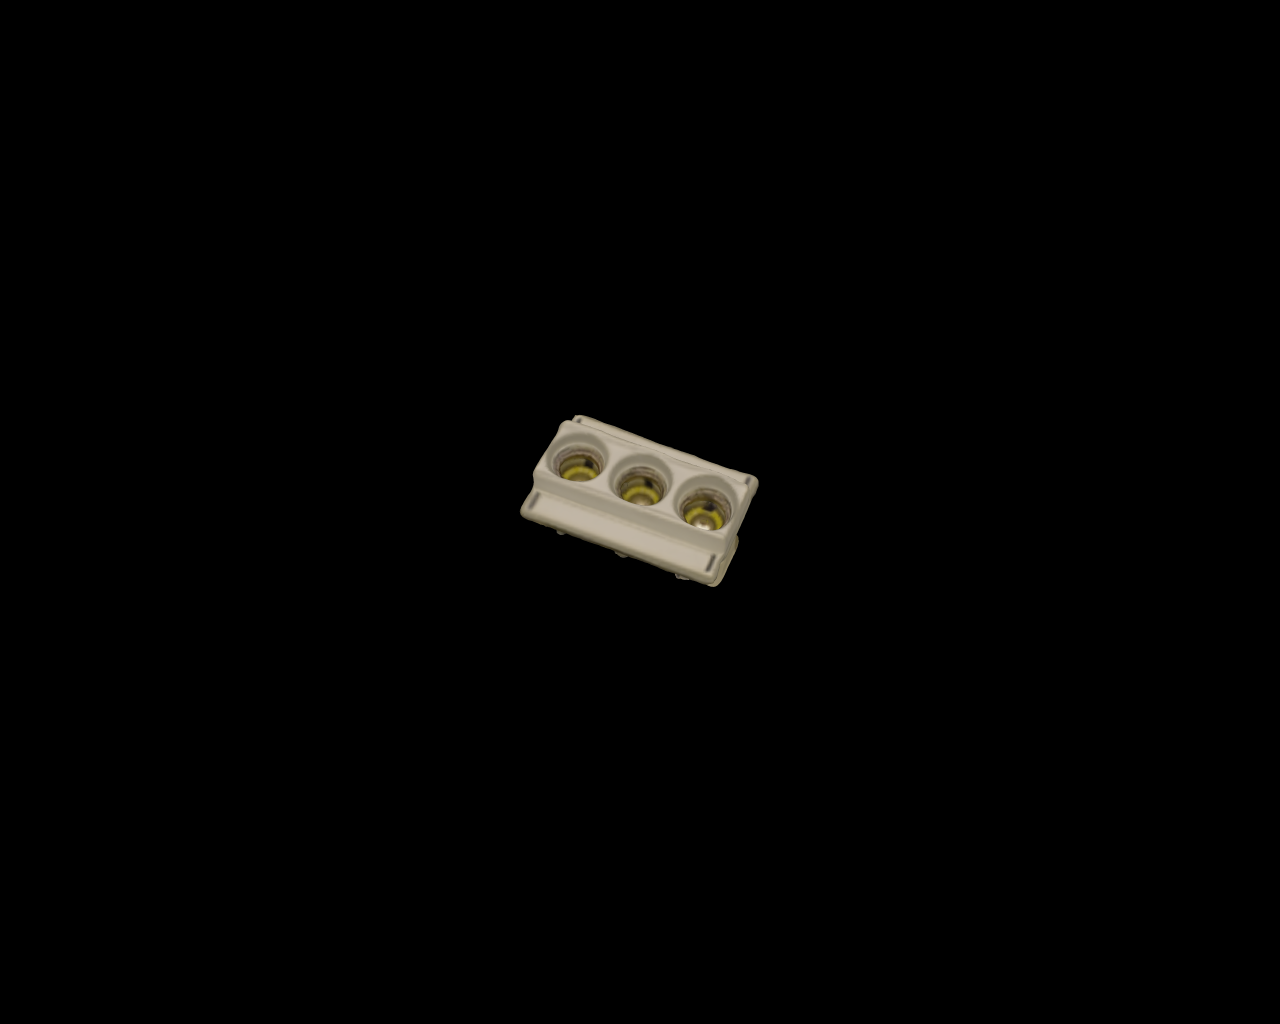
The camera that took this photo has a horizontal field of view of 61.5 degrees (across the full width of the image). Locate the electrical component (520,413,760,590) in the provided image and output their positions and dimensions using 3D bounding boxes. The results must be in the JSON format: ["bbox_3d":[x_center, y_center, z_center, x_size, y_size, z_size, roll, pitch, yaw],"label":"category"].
[{"bbox_3d":[0.001,-0.003,0.650,0.121,0.079,0.063,20,-31,13],"label":"electrical component"}]
